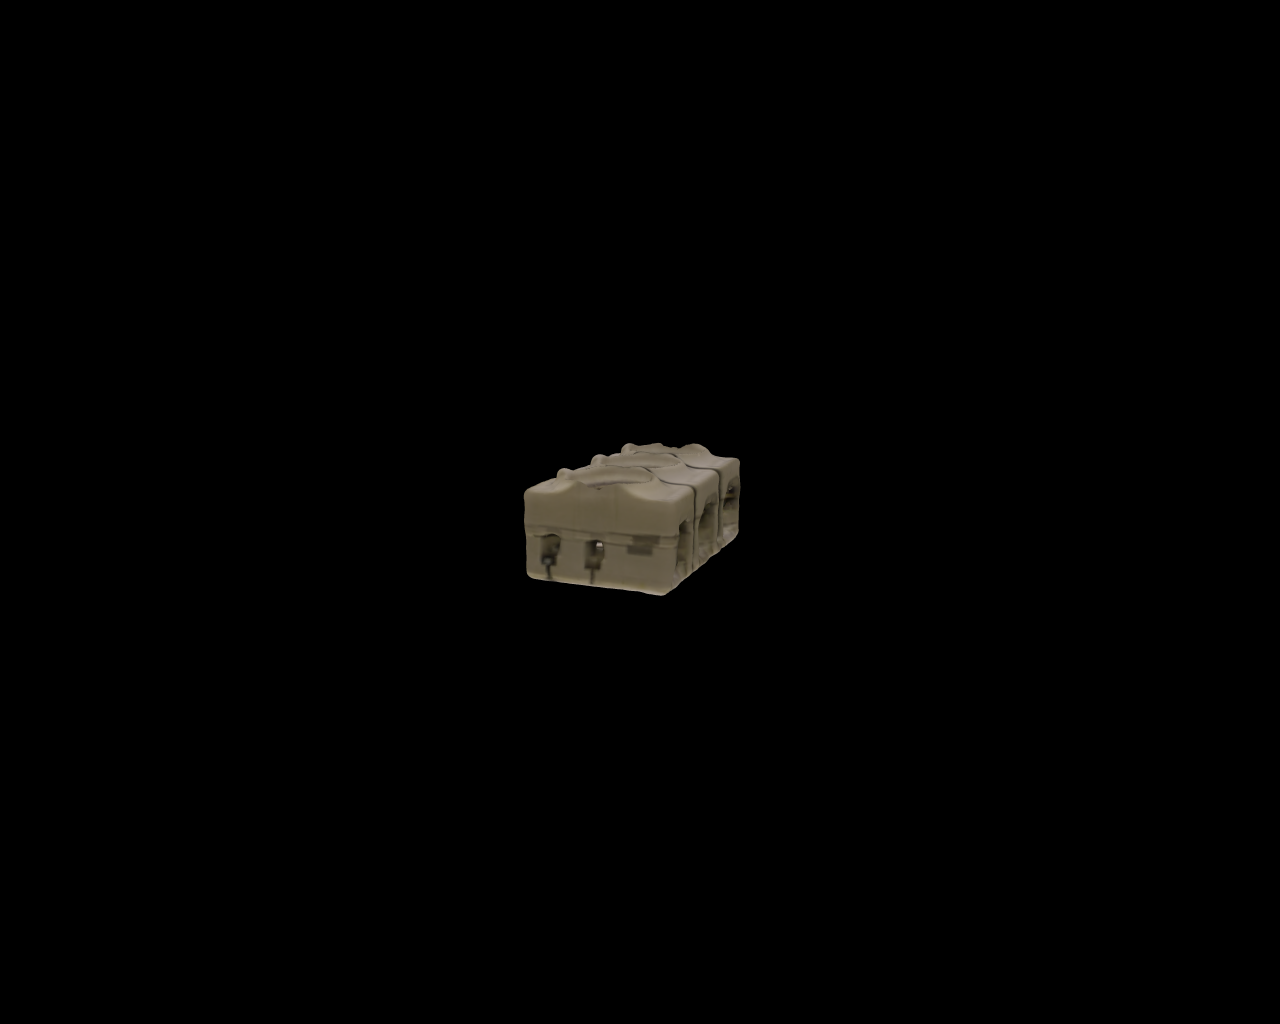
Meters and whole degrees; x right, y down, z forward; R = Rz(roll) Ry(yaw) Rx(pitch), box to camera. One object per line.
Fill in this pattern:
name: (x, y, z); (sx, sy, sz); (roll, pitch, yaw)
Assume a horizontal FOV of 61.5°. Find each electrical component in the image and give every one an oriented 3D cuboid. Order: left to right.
electrical component: (0.001, -0.003, 0.650); (0.089, 0.061, 0.150); (4, 13, 19)
